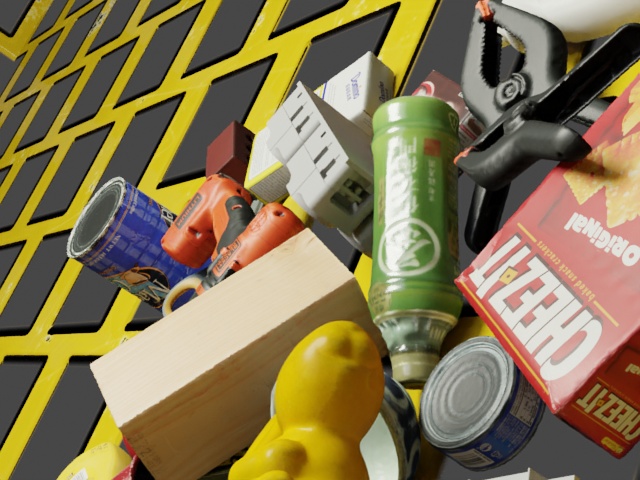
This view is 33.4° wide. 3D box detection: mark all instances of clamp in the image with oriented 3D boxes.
[{"bbox_3d":[0.155,-0.084,0.734,0.120,0.039,0.172,-46,11,-22],"label":"clamp"},{"bbox_3d":[0.151,-0.100,0.826,0.165,0.036,0.210,-41,47,27],"label":"clamp"}]

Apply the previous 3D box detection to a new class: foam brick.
[{"bbox_3d":[-0.095,-0.089,1.225,0.051,0.053,0.078,-41,31,25],"label":"foam brick"}]

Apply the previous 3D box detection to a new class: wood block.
[{"bbox_3d":[-0.062,0.094,0.841,0.206,0.090,0.091,-32,36,-8],"label":"wood block"}]

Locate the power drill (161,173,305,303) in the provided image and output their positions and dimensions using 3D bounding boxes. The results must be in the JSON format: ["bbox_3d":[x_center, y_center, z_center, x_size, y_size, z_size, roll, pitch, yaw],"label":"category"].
[{"bbox_3d":[-0.101,0.023,1.032,0.184,0.057,0.188,-50,28,5],"label":"power drill"}]

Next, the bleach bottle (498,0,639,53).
[{"bbox_3d":[0.224,-0.199,0.837,0.251,0.068,0.102,-18,44,53],"label":"bleach bottle"}]

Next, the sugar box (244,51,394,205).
[{"bbox_3d":[-0.001,-0.113,1.113,0.177,0.048,0.093,-28,38,35],"label":"sugar box"}]

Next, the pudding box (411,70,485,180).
[{"bbox_3d":[0.101,-0.094,0.936,0.090,0.039,0.114,-51,28,7],"label":"pudding box"}]

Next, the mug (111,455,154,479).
[{"bbox_3d":[-0.139,0.239,0.908,0.082,0.093,0.117,-40,62,36],"label":"mug"}]

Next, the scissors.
[{"bbox_3d":[-0.111,0.020,1.137,0.096,0.016,0.201,-8,47,19],"label":"scissors"}]

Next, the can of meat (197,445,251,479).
[{"bbox_3d":[-0.075,0.177,0.874,0.102,0.057,0.084,-15,38,18],"label":"can of meat"}]

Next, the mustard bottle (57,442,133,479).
[{"bbox_3d":[-0.201,0.272,0.986,0.096,0.058,0.192,-44,28,0],"label":"mustard bottle"}]

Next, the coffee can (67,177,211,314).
[{"bbox_3d":[-0.189,0.011,1.168,0.103,0.140,0.103,-38,32,29],"label":"coffee can"}]

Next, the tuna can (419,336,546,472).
[{"bbox_3d":[0.107,0.108,0.711,0.086,0.033,0.086,-38,32,29],"label":"tuna can"}]

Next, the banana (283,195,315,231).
[{"bbox_3d":[-0.019,0.008,1.014,0.070,0.037,0.197,-38,32,33],"label":"banana"}]

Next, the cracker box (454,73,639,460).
[{"bbox_3d":[0.197,-0.002,0.650,0.214,0.072,0.164,-50,27,11],"label":"cracker box"}]

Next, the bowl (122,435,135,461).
[{"bbox_3d":[-0.145,0.155,1.033,0.162,0.055,0.162,-38,31,28],"label":"bowl"}]
